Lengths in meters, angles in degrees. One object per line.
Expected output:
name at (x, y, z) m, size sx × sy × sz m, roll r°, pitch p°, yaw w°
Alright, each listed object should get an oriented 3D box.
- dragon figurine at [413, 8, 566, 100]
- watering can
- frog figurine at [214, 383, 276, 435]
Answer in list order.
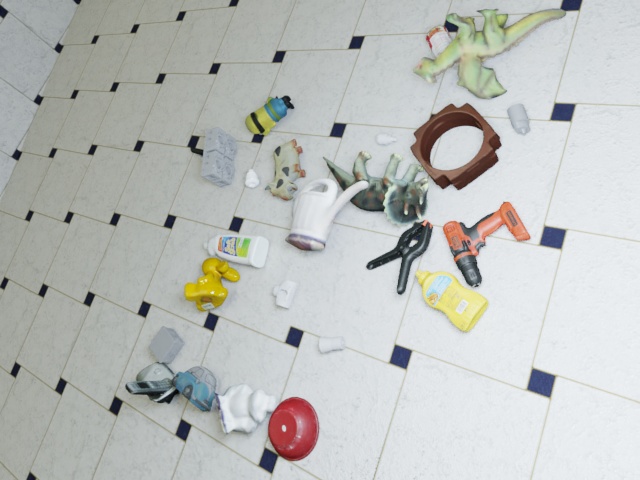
dragon figurine at (0.464, -0.508, 1.420) m, size 0.410 × 0.242 × 0.123 m, roll 0°, pitch 4°, yaw 10°
watering can at (0.005, -0.075, 1.489) m, size 0.103 × 0.226 × 0.347 m, roll 21°, pitch -10°, yaw -31°
frog figurine at (-0.200, 0.465, 1.443) m, size 0.160 × 0.140 × 0.120 m, roll -17°, pitch -43°, yaw -6°
